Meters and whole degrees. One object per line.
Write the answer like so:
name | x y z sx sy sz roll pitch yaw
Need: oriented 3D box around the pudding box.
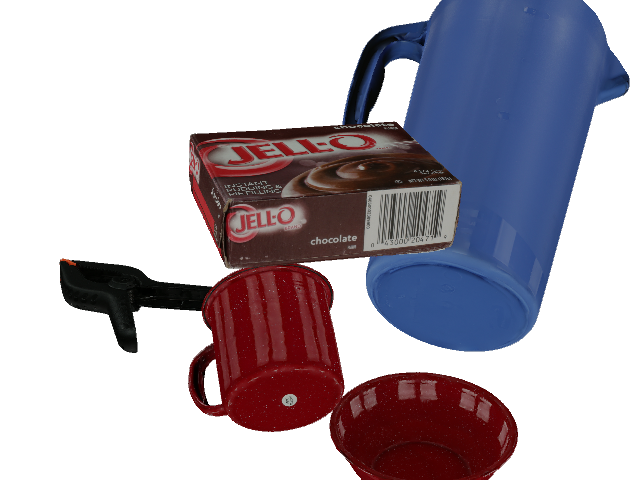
pudding box | -0.001 -0.025 0.513 0.113 0.039 0.090 -3 26 -16

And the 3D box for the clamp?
clamp | -0.206 0.060 1.105 0.210 0.036 0.164 14 20 29

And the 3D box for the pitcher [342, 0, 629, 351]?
pitcher | 0.100 -0.054 0.716 0.149 0.242 0.145 -20 -51 44

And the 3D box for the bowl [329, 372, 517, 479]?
bowl | 0.089 0.181 0.931 0.162 0.055 0.162 -1 27 0

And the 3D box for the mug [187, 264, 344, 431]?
mug | -0.040 0.080 0.721 0.117 0.081 0.093 -26 -41 16
